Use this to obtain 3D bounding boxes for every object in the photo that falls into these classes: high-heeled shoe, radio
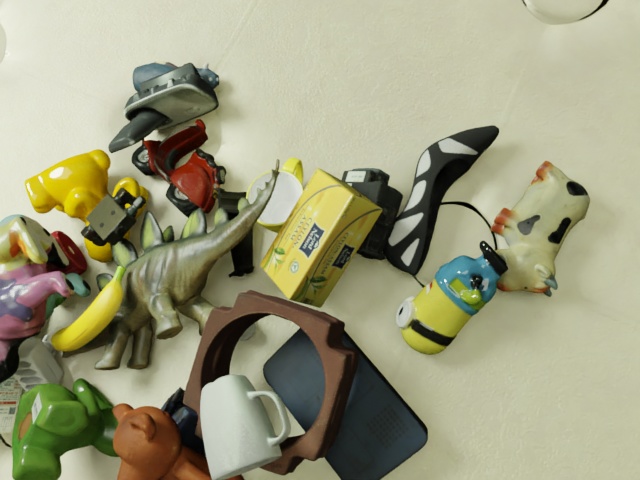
[{"bbox_3d":[0.191,-0.061,0.807,0.249,0.086,0.145,-33,68,8],"label":"high-heeled shoe"},{"bbox_3d":[0.032,0.226,0.761,0.131,0.073,0.230,-41,72,-2],"label":"radio"}]

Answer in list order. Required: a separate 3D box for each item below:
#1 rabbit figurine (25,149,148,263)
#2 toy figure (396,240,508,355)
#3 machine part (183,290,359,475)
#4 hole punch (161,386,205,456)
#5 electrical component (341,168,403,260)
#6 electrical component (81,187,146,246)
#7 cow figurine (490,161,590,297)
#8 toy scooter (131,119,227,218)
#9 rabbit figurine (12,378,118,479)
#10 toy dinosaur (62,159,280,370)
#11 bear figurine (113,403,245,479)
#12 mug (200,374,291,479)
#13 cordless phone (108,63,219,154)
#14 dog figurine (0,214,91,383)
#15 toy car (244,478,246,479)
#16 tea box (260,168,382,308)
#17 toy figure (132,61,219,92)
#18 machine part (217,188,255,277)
[{"bbox_3d":[-0.366,-0.051,0.889,0.162,0.122,0.173,-26,87,-9],"label":"rabbit figurine"},{"bbox_3d":[0.183,0.084,0.747,0.180,0.082,0.089,-44,63,19],"label":"toy figure"},{"bbox_3d":[-0.062,0.180,0.705,0.202,0.087,0.201,16,88,18],"label":"machine part"},{"bbox_3d":[-0.200,0.285,0.762,0.092,0.115,0.142,34,83,7],"label":"hole punch"},{"bbox_3d":[0.058,-0.043,0.808,0.115,0.058,0.134,11,81,46],"label":"electrical component"},{"bbox_3d":[-0.309,-0.033,0.809,0.078,0.045,0.102,33,84,28],"label":"electrical component"},{"bbox_3d":[0.316,-0.005,0.777,0.127,0.085,0.195,38,83,22],"label":"cow figurine"},{"bbox_3d":[-0.218,-0.128,0.894,0.135,0.075,0.184,-45,69,-7],"label":"toy scooter"},{"bbox_3d":[-0.342,0.274,0.774,0.159,0.170,0.121,15,80,52],"label":"rabbit figurine"},{"bbox_3d":[-0.226,0.055,0.799,0.471,0.105,0.198,-29,68,18],"label":"toy dinosaur"},{"bbox_3d":[-0.184,0.290,0.644,0.120,0.195,0.132,-7,45,50],"label":"bear figurine"},{"bbox_3d":[-0.091,0.208,0.623,0.109,0.080,0.107,-34,65,22],"label":"mug"},{"bbox_3d":[-0.254,-0.201,0.856,0.147,0.088,0.184,-15,30,17],"label":"cordless phone"},{"bbox_3d":[-0.462,0.092,0.764,0.219,0.108,0.191,-36,93,-11],"label":"dog figurine"},{"bbox_3d":[-0.161,0.420,0.736,0.056,0.073,0.201,35,83,12],"label":"toy car"},{"bbox_3d":[-0.002,-0.002,0.760,0.098,0.068,0.169,41,104,47],"label":"tea box"},{"bbox_3d":[-0.250,-0.282,0.946,0.155,0.064,0.058,2,38,4],"label":"toy figure"},{"bbox_3d":[-0.128,-0.011,0.847,0.039,0.084,0.139,-11,79,39],"label":"machine part"}]
